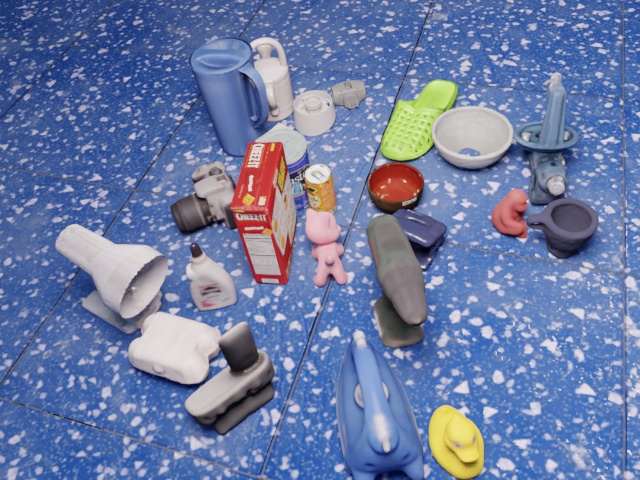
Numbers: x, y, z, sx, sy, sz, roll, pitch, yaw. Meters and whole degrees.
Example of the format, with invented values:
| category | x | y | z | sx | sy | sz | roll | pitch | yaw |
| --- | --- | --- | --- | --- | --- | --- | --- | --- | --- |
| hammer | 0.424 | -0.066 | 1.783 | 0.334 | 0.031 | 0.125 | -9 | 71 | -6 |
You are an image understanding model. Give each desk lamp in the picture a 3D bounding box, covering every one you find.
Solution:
| category | x | y | z | sx | sy | sz | roll | pitch | yaw |
| --- | --- | --- | --- | --- | --- | --- | --- | --- | --- |
| desk lamp | -0.350 | 0.070 | 0.983 | 0.202 | 0.214 | 0.118 | 21 | 57 | 23 |

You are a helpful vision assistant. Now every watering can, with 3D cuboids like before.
| category | x | y | z | sx | sy | sz | roll | pitch | yaw |
| --- | --- | --- | --- | --- | --- | --- | --- | --- | --- |
| watering can | -0.123 | -0.387 | 1.334 | 0.101 | 0.194 | 0.172 | -27 | 53 | -14 |

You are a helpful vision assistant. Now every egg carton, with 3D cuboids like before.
| category | x | y | z | sx | sy | sz | roll | pitch | yaw |
| --- | --- | --- | --- | --- | --- | --- | --- | --- | --- |
| egg carton | -0.246 | 0.184 | 0.970 | 0.150 | 0.069 | 0.107 | 11 | 54 | 16 |

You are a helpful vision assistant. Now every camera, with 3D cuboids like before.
| category | x | y | z | sx | sy | sz | roll | pitch | yaw |
| --- | --- | --- | --- | --- | --- | --- | --- | --- | --- |
| camera | -0.238 | -0.085 | 1.166 | 0.137 | 0.101 | 0.143 | -24 | 52 | -11 |

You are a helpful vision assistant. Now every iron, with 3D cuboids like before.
| category | x | y | z | sx | sy | sz | roll | pitch | yaw |
| --- | --- | --- | --- | --- | --- | --- | --- | --- | --- |
| iron | 0.074 | 0.224 | 0.849 | 0.118 | 0.142 | 0.258 | -12 | 51 | -2 |

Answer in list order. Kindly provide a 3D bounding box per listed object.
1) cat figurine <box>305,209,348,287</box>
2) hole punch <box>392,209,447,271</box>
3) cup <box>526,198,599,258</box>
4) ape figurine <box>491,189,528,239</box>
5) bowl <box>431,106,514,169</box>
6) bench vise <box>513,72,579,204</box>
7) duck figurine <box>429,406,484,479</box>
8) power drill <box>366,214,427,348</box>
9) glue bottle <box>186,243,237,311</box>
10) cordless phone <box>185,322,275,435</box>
| category | x | y | z | sx | sy | sz | roll | pitch | yaw |
| --- | --- | --- | --- | --- | --- | --- | --- | --- | --- |
| cat figurine | 0.010 | 0.004 | 1.051 | 0.067 | 0.118 | 0.127 | -10 | 51 | 0 |
| hole punch | 0.172 | -0.016 | 1.062 | 0.108 | 0.091 | 0.101 | 22 | 57 | 23 |
| cup | 0.425 | -0.013 | 1.023 | 0.117 | 0.095 | 0.091 | 1 | 51 | 8 |
| ape figurine | 0.362 | -0.056 | 1.069 | 0.076 | 0.092 | 0.078 | 26 | 59 | 25 |
| bowl | 0.317 | -0.203 | 1.205 | 0.167 | 0.075 | 0.167 | -4 | 51 | 5 |
| bench vise | 0.446 | -0.188 | 1.081 | 0.121 | 0.220 | 0.207 | -14 | 51 | -4 |
| duck figurine | 0.197 | 0.281 | 0.823 | 0.077 | 0.086 | 0.104 | -17 | 51 | -6 |
| power drill | 0.125 | 0.082 | 0.914 | 0.075 | 0.209 | 0.229 | -12 | 51 | -2 |
| glue bottle | -0.198 | 0.061 | 0.996 | 0.078 | 0.173 | 0.037 | -15 | 51 | -4 |
| cordless phone | -0.147 | 0.200 | 0.869 | 0.148 | 0.185 | 0.094 | -38 | 56 | -21 |
